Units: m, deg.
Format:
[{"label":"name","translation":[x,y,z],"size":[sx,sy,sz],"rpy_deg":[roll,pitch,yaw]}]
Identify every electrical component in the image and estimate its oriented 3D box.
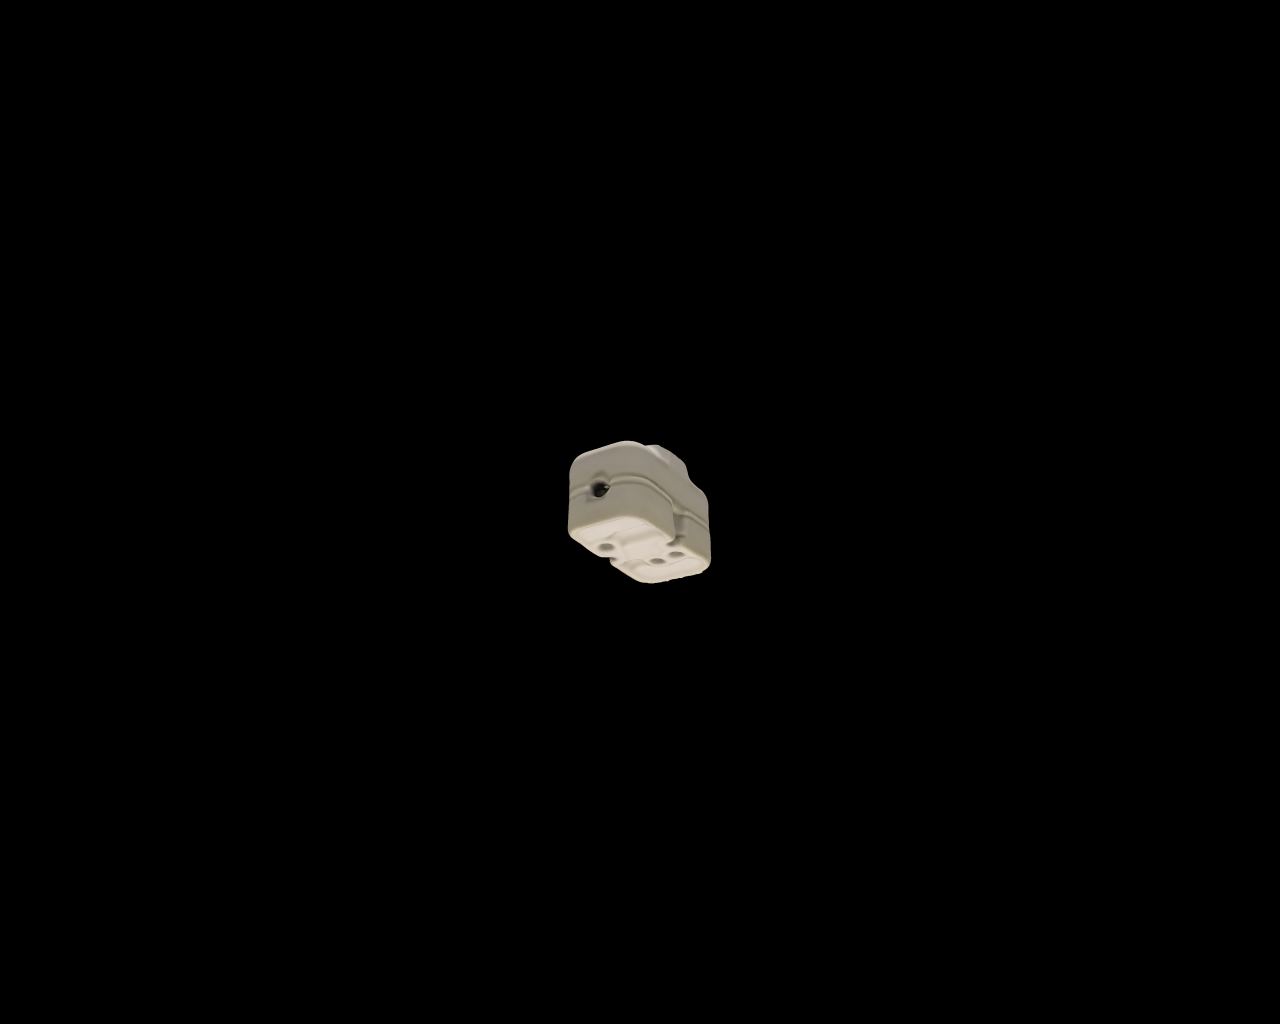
[{"label":"electrical component","translation":[0.001,-0.003,0.650],"size":[0.053,0.059,0.095],"rpy_deg":[-16,-31,28]}]
